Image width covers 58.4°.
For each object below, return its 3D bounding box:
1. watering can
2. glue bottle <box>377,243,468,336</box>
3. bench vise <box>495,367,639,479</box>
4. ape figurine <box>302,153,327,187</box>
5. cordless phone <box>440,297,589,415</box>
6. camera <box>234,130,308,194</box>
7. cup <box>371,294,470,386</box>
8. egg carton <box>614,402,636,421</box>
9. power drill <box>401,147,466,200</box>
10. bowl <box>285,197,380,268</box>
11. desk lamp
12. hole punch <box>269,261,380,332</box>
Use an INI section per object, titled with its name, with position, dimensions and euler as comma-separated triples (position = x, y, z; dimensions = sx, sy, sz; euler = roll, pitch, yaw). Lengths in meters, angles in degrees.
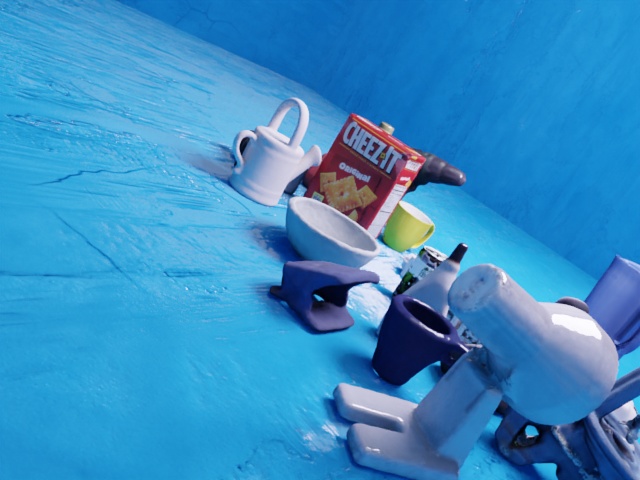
[watering can]
position = -0.075, -0.168, 1.054
dimensions = 0.100, 0.194, 0.173
euler = 39, 19, 24
[glue bottle]
position = 0.150, 0.077, 0.778
dimensions = 0.078, 0.173, 0.037
euler = 32, 17, 6
[bench vise]
position = 0.314, 0.196, 0.639
dimensions = 0.207, 0.219, 0.122
euler = 33, 17, 9
[ape figurine]
position = 0.004, -0.160, 1.337
dimensions = 0.076, 0.092, 0.077
euler = 16, 22, -40
[cordless phone]
position = 0.266, 0.139, 0.777
dimensions = 0.148, 0.185, 0.094
euler = 21, 19, -29
[camera]
position = -0.108, -0.181, 1.195
dimensions = 0.144, 0.100, 0.136
euler = 19, 20, -33
[cup]
position = 0.116, 0.135, 0.692
dimensions = 0.117, 0.095, 0.092
euler = 36, 18, 16
[egg carton]
position = 0.438, 0.255, 0.936
dimensions = 0.150, 0.069, 0.107
euler = 36, 18, 17
[power drill]
position = 0.214, -0.125, 1.392
dimensions = 0.229, 0.208, 0.076
euler = 40, 19, 27
[bowl]
position = 0.008, 0.003, 0.917
dimensions = 0.168, 0.074, 0.167
euler = 28, 17, -9
[desk lamp]
position = 0.156, 0.133, 0.561
dimensions = 0.204, 0.213, 0.117
euler = 22, 19, -25
[hole punch]
position = 0.007, 0.055, 0.741
dimensions = 0.100, 0.091, 0.109
euler = 40, 19, 28
